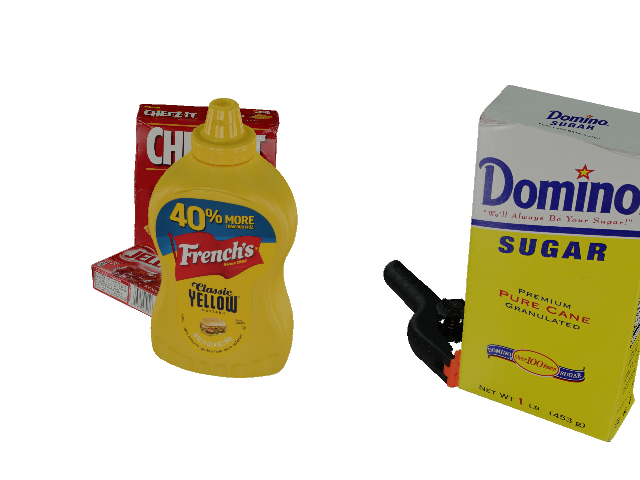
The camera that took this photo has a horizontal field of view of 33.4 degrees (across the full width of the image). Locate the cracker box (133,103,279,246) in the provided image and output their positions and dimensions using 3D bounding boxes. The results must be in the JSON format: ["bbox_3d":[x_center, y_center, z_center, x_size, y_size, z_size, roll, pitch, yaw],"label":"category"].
[{"bbox_3d":[-0.136,-0.046,1.260,0.164,0.214,0.072,2,22,-6],"label":"cracker box"}]

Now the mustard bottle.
[{"bbox_3d":[-0.064,-0.002,0.700,0.096,0.192,0.058,8,30,8],"label":"mustard bottle"}]

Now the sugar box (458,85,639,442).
[{"bbox_3d":[0.125,0.015,0.554,0.093,0.176,0.048,17,40,26],"label":"sugar box"}]

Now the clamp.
[{"bbox_3d":[0.126,0.068,0.952,0.120,0.039,0.171,-5,33,-3],"label":"clamp"}]

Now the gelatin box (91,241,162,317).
[{"bbox_3d":[-0.165,0.036,1.033,0.089,0.030,0.073,22,31,30],"label":"gelatin box"}]
